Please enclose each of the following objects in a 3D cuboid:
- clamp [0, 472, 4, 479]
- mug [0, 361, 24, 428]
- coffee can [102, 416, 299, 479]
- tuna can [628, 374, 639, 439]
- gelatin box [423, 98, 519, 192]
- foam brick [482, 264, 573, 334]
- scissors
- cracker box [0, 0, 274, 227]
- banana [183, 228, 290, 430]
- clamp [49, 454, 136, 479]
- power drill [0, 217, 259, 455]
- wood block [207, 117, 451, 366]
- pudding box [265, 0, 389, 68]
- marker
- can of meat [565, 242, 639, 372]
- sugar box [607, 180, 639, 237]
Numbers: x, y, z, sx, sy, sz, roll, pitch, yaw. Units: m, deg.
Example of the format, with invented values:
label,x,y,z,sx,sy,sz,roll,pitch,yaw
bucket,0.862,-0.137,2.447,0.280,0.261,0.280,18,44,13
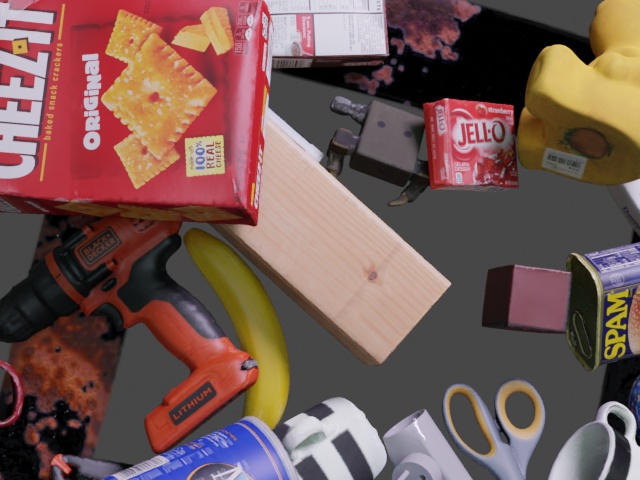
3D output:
label,x,y,z,sx,sy,sz,roll,pitch,yaw
clamp,-0.276,0.271,0.858,0.120,0.039,0.171,20,85,-5
mug,-0.294,0.123,0.841,0.117,0.093,0.081,-3,83,-5
coffee can,-0.096,0.207,0.812,0.140,0.103,0.103,-19,88,-28
tuna can,0.314,0.146,0.925,0.086,0.034,0.086,0,87,-5
gelatin box,0.129,-0.079,0.902,0.089,0.030,0.073,0,85,-41
foam brick,0.173,0.051,0.896,0.053,0.078,0.051,7,85,-7
scissors,0.176,0.199,0.886,0.096,0.016,0.202,-27,69,-17
cracker box,-0.148,-0.100,0.801,0.214,0.072,0.164,4,79,5
banana,-0.064,0.082,0.891,0.069,0.037,0.198,-10,88,-6
clamp,-0.131,0.243,0.864,0.210,0.036,0.164,47,59,9
power drill,-0.153,0.076,0.859,0.184,0.057,0.188,-37,84,4
wood block,-0.006,0.001,0.875,0.206,0.090,0.091,42,83,-1
pudding box,0.000,-0.196,0.914,0.113,0.039,0.090,-2,86,-7
marker,-0.047,-0.105,0.913,0.121,0.020,0.020,42,84,-2
can of meat,0.257,0.053,0.899,0.084,0.057,0.102,-12,121,-9
sugar box,0.347,-0.065,0.936,0.176,0.048,0.093,-32,89,-3
